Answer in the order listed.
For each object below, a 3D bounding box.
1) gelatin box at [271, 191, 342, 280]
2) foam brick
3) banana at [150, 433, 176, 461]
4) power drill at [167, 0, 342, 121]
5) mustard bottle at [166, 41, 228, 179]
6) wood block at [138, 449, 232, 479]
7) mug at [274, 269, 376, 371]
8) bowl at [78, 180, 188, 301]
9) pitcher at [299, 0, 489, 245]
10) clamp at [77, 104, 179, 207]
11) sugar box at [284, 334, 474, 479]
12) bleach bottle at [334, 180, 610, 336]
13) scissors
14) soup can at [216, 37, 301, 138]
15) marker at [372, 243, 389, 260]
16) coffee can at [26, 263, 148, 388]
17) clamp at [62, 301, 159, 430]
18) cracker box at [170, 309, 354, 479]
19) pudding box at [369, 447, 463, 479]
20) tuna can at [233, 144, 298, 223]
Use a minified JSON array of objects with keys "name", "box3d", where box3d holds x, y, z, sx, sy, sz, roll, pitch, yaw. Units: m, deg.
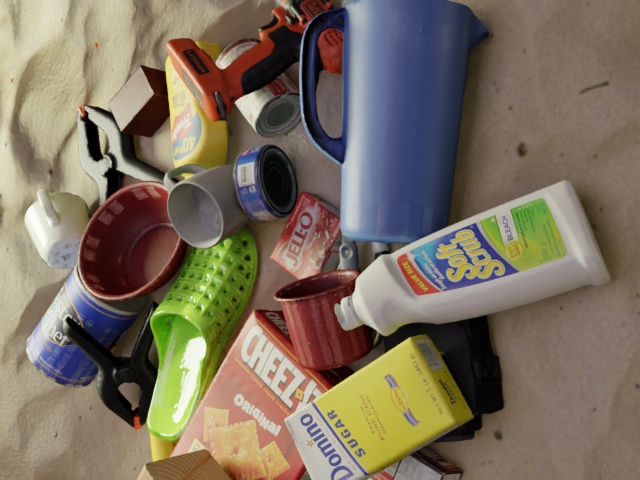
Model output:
[{"name":"gelatin box","box3d":[-0.008,0.002,1.193,0.073,0.030,0.089,37,108,35]},{"name":"foam brick","box3d":[-0.225,-0.178,1.374,0.078,0.052,0.051,-42,61,28]},{"name":"banana","box3d":[-0.174,0.260,1.303,0.070,0.037,0.198,-26,70,14]},{"name":"power drill","box3d":[-0.072,-0.227,1.193,0.187,0.057,0.184,-30,59,-9]},{"name":"mustard bottle","box3d":[-0.149,-0.138,1.303,0.096,0.058,0.191,-17,76,53]},{"name":"wood block","box3d":[-0.172,0.341,1.170,0.090,0.090,0.206,44,121,32]},{"name":"mug","box3d":[0.018,0.079,1.102,0.093,0.117,0.081,-163,57,-71]},{"name":"bowl","box3d":[-0.218,0.009,1.315,0.162,0.055,0.162,-14,59,25]},{"name":"pitcher","box3d":[0.071,-0.119,1.075,0.149,0.144,0.243,5,91,39]},{"name":"clamp","box3d":[-0.263,-0.099,1.408,0.165,0.036,0.210,-33,70,31]},{"name":"sugar box","box3d":[0.053,0.174,1.038,0.176,0.048,0.093,-37,70,27]},{"name":"bleach bottle","box3d":[0.133,0.036,1.000,0.251,0.068,0.102,-23,58,16]},{"name":"scissors","box3d":[0.016,0.025,1.152,0.096,0.016,0.202,-17,87,26]},{"name":"soup can","box3d":[-0.070,-0.177,1.238,0.069,0.068,0.102,-50,58,24]},{"name":"marker","box3d":[0.060,-0.017,1.147,0.020,0.020,0.121,-21,73,36]},{"name":"coffee can","box3d":[-0.301,0.105,1.375,0.140,0.102,0.103,-52,57,23]},{"name":"clamp","box3d":[-0.234,0.153,1.324,0.120,0.039,0.171,-16,116,6]},{"name":"cracker box","box3d":[-0.056,0.209,1.185,0.164,0.071,0.214,41,110,34]},{"name":"pudding box","box3d":[0.084,0.264,1.087,0.090,0.039,0.113,27,105,37]},{"name":"tuna can","box3d":[-0.060,-0.064,1.206,0.034,0.086,0.086,-11,78,28]}]
